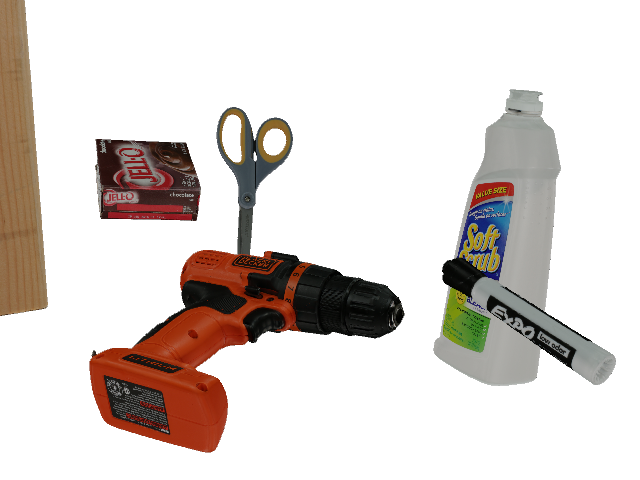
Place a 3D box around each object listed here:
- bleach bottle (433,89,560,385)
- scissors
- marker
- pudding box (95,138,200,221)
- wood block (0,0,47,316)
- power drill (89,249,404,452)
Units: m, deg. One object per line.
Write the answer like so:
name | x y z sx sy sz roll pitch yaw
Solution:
bleach bottle | 0.159 -0.006 0.935 0.068 0.251 0.103 -2 14 -27
scissors | -0.066 -0.056 1.205 0.096 0.202 0.016 -11 -8 -13
marker | 0.113 0.042 0.602 0.020 0.020 0.121 0 26 -43
pudding box | -0.166 -0.058 1.007 0.090 0.039 0.113 2 25 -16
wood block | -0.216 -0.064 0.612 0.090 0.206 0.090 -9 27 -24
power drill | -0.055 0.071 0.755 0.185 0.057 0.187 7 29 29
